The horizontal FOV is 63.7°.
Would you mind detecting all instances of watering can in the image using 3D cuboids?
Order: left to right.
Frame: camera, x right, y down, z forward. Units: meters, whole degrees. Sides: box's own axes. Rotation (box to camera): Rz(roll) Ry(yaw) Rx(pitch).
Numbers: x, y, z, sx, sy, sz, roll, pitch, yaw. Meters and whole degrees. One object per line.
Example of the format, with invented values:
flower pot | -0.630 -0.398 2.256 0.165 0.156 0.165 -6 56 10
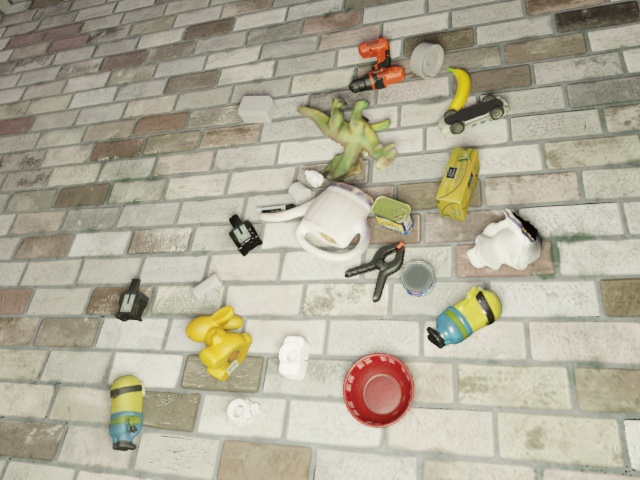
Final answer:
watering can | 0.004 -0.072 1.424 0.351 0.102 0.227 27 71 32

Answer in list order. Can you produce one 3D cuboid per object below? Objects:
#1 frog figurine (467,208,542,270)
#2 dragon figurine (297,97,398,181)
frog figurine | 0.442 0.020 1.233 0.139 0.123 0.157 54 123 27
dragon figurine | 0.063 -0.293 1.550 0.411 0.120 0.246 11 72 35
